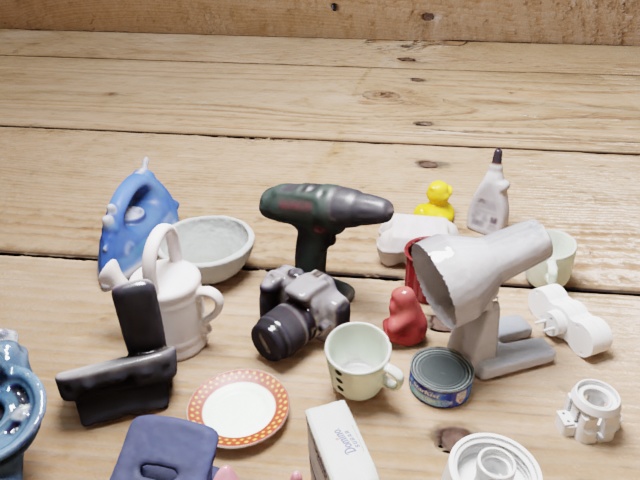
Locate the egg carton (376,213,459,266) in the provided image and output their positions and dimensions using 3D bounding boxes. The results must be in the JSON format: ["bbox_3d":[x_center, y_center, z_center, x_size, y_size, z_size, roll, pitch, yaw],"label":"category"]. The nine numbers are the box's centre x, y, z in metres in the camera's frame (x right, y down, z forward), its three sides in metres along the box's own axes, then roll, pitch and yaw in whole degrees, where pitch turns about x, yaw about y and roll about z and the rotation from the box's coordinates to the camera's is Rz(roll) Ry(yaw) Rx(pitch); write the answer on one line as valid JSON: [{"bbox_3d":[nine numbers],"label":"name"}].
[{"bbox_3d":[0.178,0.004,1.032,0.150,0.069,0.107,5,32,7],"label":"egg carton"}]

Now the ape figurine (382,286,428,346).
[{"bbox_3d":[0.122,0.107,0.843,0.076,0.092,0.078,21,37,30],"label":"ape figurine"}]

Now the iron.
[{"bbox_3d":[-0.343,-0.040,1.030,0.118,0.141,0.258,3,32,5],"label":"iron"}]

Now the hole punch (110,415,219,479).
[{"bbox_3d":[-0.163,0.252,0.607,0.108,0.091,0.101,6,32,9],"label":"hole punch"}]

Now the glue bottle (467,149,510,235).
[{"bbox_3d":[0.327,-0.091,1.089,0.077,0.173,0.037,24,39,33],"label":"glue bottle"}]

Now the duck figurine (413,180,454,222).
[{"bbox_3d":[0.229,-0.076,1.145,0.105,0.086,0.077,-26,40,-35],"label":"duck figurine"}]

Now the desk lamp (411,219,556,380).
[{"bbox_3d":[0.224,0.076,0.778,0.203,0.214,0.117,-10,33,-16],"label":"desk lamp"}]

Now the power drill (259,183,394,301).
[{"bbox_3d":[0.008,0.003,0.899,0.228,0.208,0.076,18,36,27],"label":"power drill"}]

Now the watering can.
[{"bbox_3d":[-0.224,0.068,0.806,0.173,0.194,0.100,-5,32,-8],"label":"watering can"}]

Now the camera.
[{"bbox_3d":[-0.045,0.103,0.839,0.142,0.101,0.137,24,39,33],"label":"camera"}]

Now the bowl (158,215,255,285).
[{"bbox_3d":[-0.194,0.027,0.986,0.167,0.075,0.167,0,32,0],"label":"bowl"}]

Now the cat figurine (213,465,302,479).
[{"bbox_3d":[-0.072,0.265,0.561,0.128,0.118,0.067,-13,34,-20],"label":"cat figurine"}]

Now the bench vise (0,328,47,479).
[{"bbox_3d":[-0.382,0.157,0.635,0.122,0.220,0.206,-20,37,-29],"label":"bench vise"}]

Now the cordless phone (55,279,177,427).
[{"bbox_3d":[-0.258,0.130,0.715,0.148,0.185,0.094,-13,34,-20],"label":"cordless phone"}]
